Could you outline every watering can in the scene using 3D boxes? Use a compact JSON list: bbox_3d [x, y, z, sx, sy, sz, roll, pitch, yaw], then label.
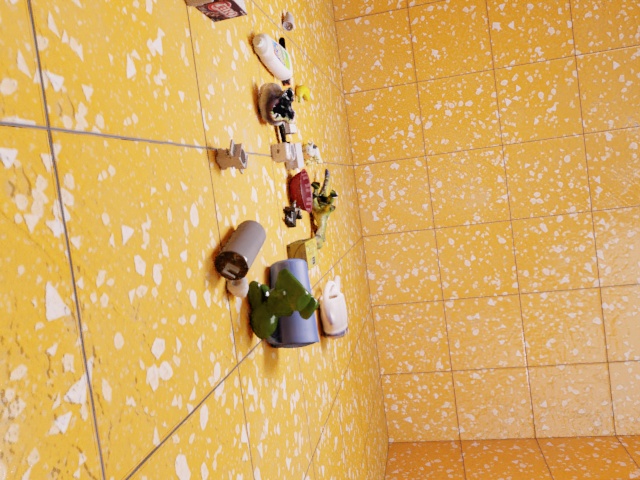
[{"bbox_3d":[0.060,0.270,2.095,0.350,0.104,0.223,-34,117,-76],"label":"watering can"}]

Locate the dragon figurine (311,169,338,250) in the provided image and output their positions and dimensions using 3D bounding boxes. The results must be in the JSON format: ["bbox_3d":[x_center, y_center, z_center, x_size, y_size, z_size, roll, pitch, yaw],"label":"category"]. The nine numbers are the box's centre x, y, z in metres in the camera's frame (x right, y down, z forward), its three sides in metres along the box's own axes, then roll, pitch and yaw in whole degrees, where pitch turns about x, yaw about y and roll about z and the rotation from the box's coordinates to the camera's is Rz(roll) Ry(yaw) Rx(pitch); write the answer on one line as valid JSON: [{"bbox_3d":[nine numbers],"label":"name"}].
[{"bbox_3d":[0.007,-0.109,2.160,0.420,0.122,0.237,-76,173,-55],"label":"dragon figurine"}]

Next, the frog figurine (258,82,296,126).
[{"bbox_3d":[-0.148,-0.428,1.609,0.162,0.123,0.134,40,-19,51],"label":"frog figurine"}]
